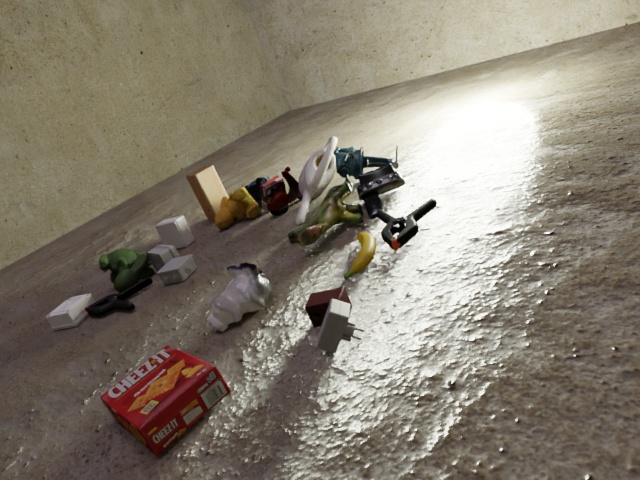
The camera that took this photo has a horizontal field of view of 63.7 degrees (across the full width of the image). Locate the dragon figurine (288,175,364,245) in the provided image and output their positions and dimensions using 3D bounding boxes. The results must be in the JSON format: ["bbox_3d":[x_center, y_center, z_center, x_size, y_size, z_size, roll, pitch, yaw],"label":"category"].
[{"bbox_3d":[0.005,-0.076,1.519,0.242,0.121,0.415,-29,11,8],"label":"dragon figurine"}]

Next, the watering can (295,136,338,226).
[{"bbox_3d":[-0.025,-0.187,1.730,0.222,0.104,0.352,134,160,-73],"label":"watering can"}]

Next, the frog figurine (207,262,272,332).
[{"bbox_3d":[-0.187,0.143,1.209,0.137,0.121,0.162,2,67,34],"label":"frog figurine"}]
